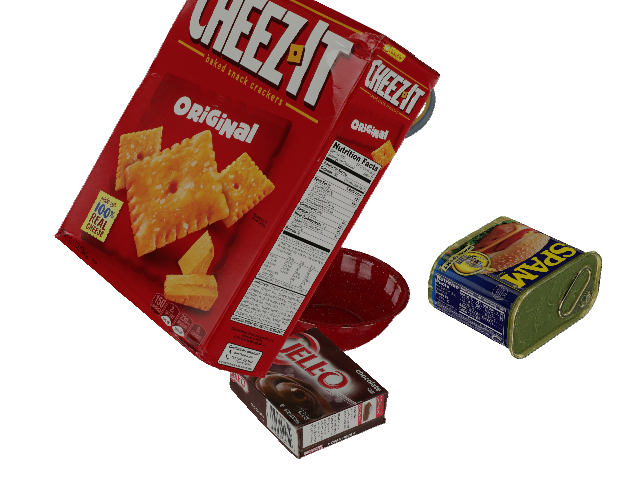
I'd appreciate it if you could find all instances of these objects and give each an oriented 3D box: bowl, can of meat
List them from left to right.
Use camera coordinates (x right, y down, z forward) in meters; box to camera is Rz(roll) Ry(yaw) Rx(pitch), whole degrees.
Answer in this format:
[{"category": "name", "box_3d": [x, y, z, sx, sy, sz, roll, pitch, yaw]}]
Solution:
[{"category": "bowl", "box_3d": [0.007, 0.066, 1.083, 0.162, 0.055, 0.162, 5, 28, -3]}, {"category": "can of meat", "box_3d": [0.142, 0.030, 0.785, 0.101, 0.057, 0.084, -27, 39, -34]}]

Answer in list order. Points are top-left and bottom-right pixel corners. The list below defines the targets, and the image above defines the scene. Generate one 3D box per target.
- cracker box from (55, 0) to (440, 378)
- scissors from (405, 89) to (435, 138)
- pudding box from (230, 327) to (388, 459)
[{"category": "cracker box", "box_3d": [-0.053, -0.050, 0.657, 0.164, 0.214, 0.072, 35, 8, 38]}, {"category": "scissors", "box_3d": [0.045, -0.070, 0.950, 0.096, 0.202, 0.016, 7, -8, 18]}, {"category": "pudding box", "box_3d": [-0.012, 0.124, 0.891, 0.089, 0.039, 0.114, -18, 37, -28]}]
